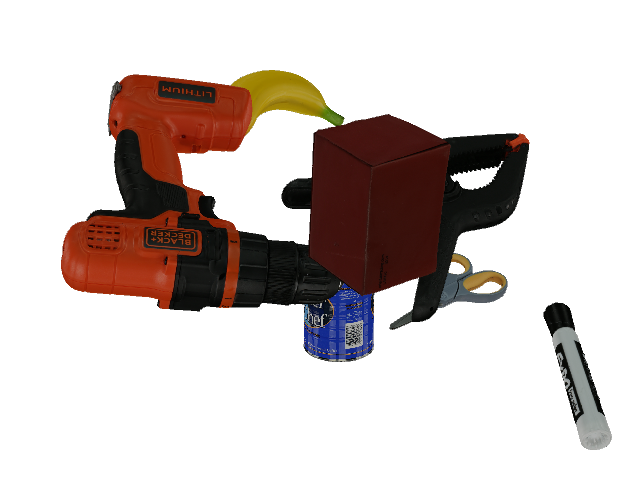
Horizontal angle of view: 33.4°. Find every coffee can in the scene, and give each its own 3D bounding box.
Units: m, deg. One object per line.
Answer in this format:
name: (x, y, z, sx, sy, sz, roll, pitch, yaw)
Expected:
coffee can: (0.026, 0.087, 1.514, 0.103, 0.140, 0.103, 0, 21, 0)

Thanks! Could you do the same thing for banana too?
banana: (-0.045, -0.127, 0.970, 0.070, 0.037, 0.197, 36, 25, 19)

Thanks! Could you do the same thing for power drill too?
power drill: (-0.080, -0.033, 0.740, 0.184, 0.187, 0.057, 6, -45, -14)

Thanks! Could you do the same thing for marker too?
marker: (0.165, 0.083, 0.691, 0.020, 0.020, 0.121, 0, 38, -2)

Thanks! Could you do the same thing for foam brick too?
foam brick: (0.029, -0.020, 0.562, 0.052, 0.078, 0.051, -16, 35, -31)

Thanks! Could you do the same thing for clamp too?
clamp: (0.097, -0.025, 0.852, 0.209, 0.036, 0.165, -24, 54, -24)

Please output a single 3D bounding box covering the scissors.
scissors: (0.133, 0.056, 1.243, 0.201, 0.016, 0.096, -10, 40, -35)
